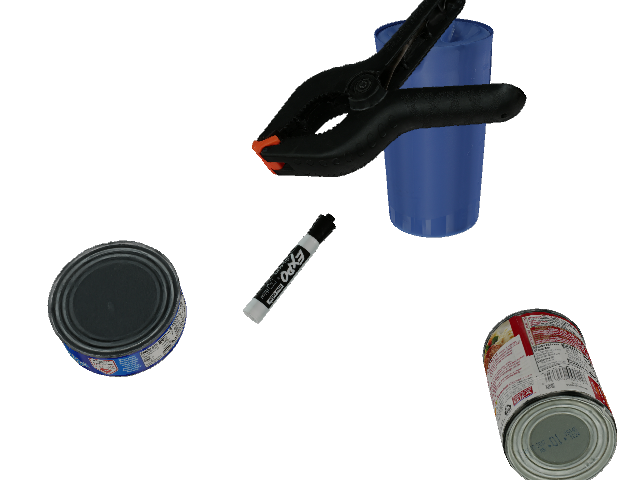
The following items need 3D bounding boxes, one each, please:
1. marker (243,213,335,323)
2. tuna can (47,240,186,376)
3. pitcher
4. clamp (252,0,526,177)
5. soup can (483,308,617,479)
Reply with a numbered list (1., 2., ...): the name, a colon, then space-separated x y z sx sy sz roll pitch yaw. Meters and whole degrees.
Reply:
1. marker: -0.026 0.023 0.972 0.020 0.121 0.020 36 -15 11
2. tuna can: -0.131 0.045 0.697 0.086 0.086 0.034 0 -32 5
3. pitcher: 0.139 -0.135 1.251 0.149 0.243 0.145 -5 26 -3
4. clamp: 0.041 -0.083 0.665 0.171 0.120 0.039 -35 -47 7
5. soup can: 0.140 0.095 0.661 0.068 0.068 0.102 0 25 2
